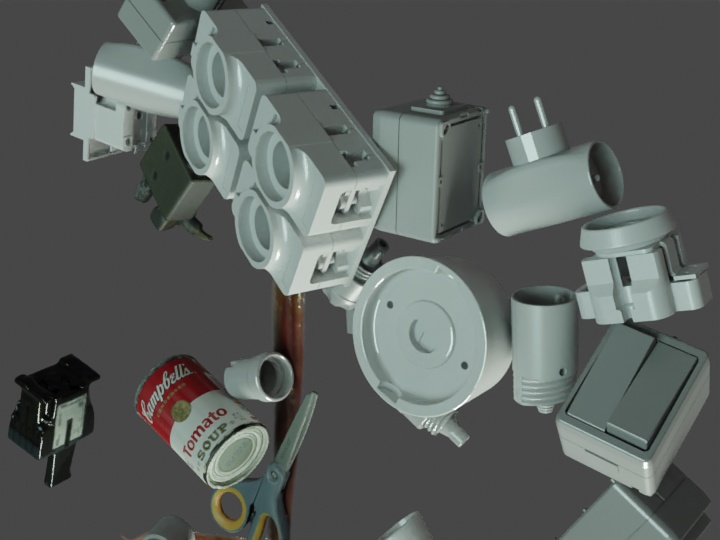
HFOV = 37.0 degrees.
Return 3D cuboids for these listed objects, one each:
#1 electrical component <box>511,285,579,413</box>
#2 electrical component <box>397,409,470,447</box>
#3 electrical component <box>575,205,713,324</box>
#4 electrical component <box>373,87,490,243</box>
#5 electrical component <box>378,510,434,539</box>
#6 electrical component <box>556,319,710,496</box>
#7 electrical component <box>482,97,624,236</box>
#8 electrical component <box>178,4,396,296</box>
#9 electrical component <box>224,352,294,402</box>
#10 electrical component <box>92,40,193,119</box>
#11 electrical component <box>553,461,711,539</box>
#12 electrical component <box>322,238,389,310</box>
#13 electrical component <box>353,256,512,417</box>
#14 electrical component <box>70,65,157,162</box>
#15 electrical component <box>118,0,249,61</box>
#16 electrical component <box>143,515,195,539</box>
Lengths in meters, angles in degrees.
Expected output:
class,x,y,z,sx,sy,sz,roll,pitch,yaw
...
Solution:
class,x,y,z,sx,sy,sz,roll,pitch,yaw
electrical component,0.121,0.055,0.705,0.043,0.043,0.081,9,111,36
electrical component,0.054,0.103,0.780,0.061,0.035,0.035,43,127,15
electrical component,0.165,-0.004,0.642,0.078,0.058,0.057,-8,103,39
electrical component,0.043,-0.074,0.709,0.061,0.062,0.096,15,114,34
electrical component,0.047,0.224,0.824,0.065,0.044,0.044,52,129,6
electrical component,0.168,0.074,0.646,0.062,0.096,0.061,24,158,29
electrical component,0.114,-0.067,0.668,0.077,0.044,0.079,-15,96,40
electrical component,-0.062,-0.085,0.743,0.186,0.060,0.105,55,141,32
electrical component,-0.084,0.088,0.879,0.046,0.040,0.040,-9,100,45
electrical component,-0.159,-0.165,0.841,0.077,0.043,0.079,17,85,6
electrical component,0.172,0.171,0.694,0.061,0.062,0.096,44,127,17
electrical component,0.000,0.000,0.786,0.035,0.035,0.061,50,127,13
electrical component,0.056,0.042,0.737,0.108,0.060,0.108,5,99,37
electrical component,-0.204,-0.129,0.895,0.064,0.042,0.081,23,119,28
electrical component,-0.117,-0.198,0.777,0.047,0.083,0.075,52,129,12
electrical component,-0.186,0.262,0.997,0.040,0.078,0.040,10,117,20
